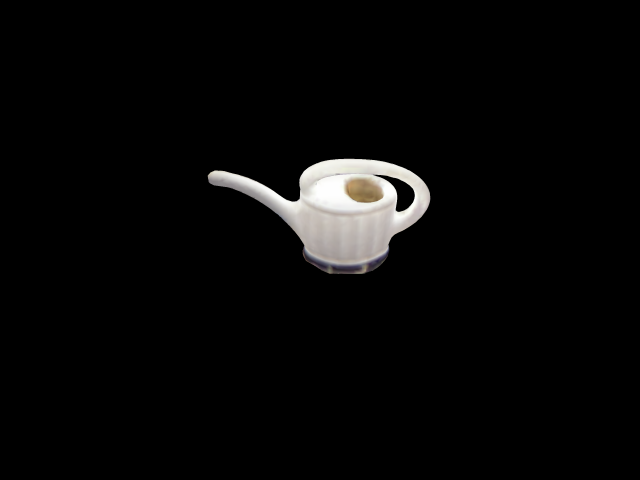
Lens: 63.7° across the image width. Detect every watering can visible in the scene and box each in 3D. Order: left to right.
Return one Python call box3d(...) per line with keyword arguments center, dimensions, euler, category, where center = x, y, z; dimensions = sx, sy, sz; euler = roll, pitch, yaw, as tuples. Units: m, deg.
box3d(center=(0.003, -0.043, 0.850), dimensions=(0.348, 0.219, 0.106), euler=(0, 45, 0), category="watering can")
